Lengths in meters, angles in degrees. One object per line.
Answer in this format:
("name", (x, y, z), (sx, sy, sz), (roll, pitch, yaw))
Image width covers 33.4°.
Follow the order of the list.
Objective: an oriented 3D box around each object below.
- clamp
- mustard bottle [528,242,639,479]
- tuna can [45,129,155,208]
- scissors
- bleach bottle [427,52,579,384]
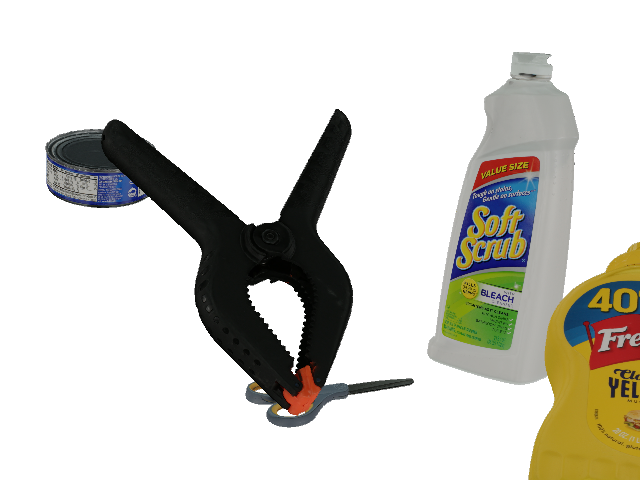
("clamp", (-0.045, 0.003, 0.642), (0.164, 0.210, 0.036), (0, -32, -16))
("mustard bottle", (0.162, 0.068, 0.544), (0.096, 0.058, 0.191), (7, 41, 13))
("tuna can", (-0.173, -0.057, 0.844), (0.086, 0.034, 0.086), (6, 26, -3))
("scissors", (0.017, 0.180, 1.203), (0.201, 0.016, 0.096), (2, 23, -9))
("bleach bottle", (0.146, -0.020, 0.836), (0.103, 0.251, 0.067), (14, 16, 39))
